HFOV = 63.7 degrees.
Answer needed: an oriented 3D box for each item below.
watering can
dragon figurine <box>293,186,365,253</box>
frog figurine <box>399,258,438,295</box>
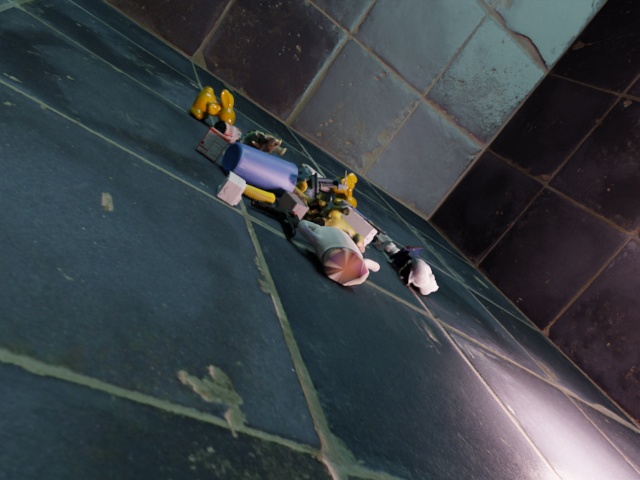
[{"bbox_3d":[0.081,0.051,1.512,0.344,0.103,0.228,30,16,-27],"label":"watering can"},{"bbox_3d":[0.006,-0.095,1.879,0.414,0.122,0.240,39,-5,20],"label":"dragon figurine"},{"bbox_3d":[0.396,0.144,1.971,0.159,0.123,0.138,21,-2,-17],"label":"frog figurine"}]
